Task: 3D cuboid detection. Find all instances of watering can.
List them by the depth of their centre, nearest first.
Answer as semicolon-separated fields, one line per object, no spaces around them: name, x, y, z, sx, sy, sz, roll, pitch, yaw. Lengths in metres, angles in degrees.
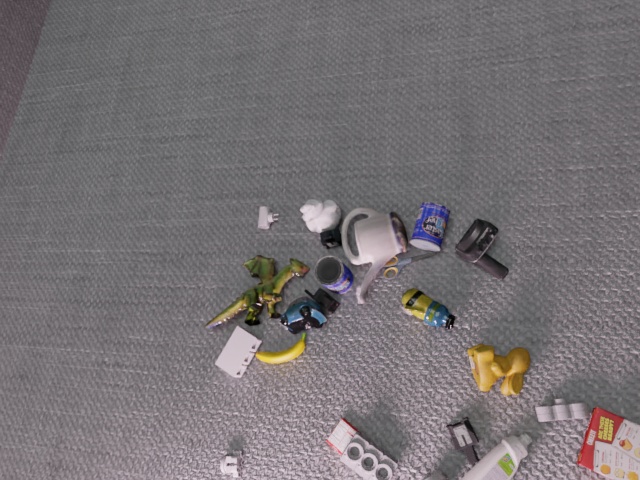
watering can;0.194;0.033;1.760;0.224;0.102;0.355;-16;63;11

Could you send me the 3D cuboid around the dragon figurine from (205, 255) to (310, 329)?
dragon figurine;-0.233;0.169;1.873;0.409;0.119;0.249;-15;50;10

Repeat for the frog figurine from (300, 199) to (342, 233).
frog figurine;0.006;-0.093;1.841;0.137;0.157;0.124;-38;66;3
